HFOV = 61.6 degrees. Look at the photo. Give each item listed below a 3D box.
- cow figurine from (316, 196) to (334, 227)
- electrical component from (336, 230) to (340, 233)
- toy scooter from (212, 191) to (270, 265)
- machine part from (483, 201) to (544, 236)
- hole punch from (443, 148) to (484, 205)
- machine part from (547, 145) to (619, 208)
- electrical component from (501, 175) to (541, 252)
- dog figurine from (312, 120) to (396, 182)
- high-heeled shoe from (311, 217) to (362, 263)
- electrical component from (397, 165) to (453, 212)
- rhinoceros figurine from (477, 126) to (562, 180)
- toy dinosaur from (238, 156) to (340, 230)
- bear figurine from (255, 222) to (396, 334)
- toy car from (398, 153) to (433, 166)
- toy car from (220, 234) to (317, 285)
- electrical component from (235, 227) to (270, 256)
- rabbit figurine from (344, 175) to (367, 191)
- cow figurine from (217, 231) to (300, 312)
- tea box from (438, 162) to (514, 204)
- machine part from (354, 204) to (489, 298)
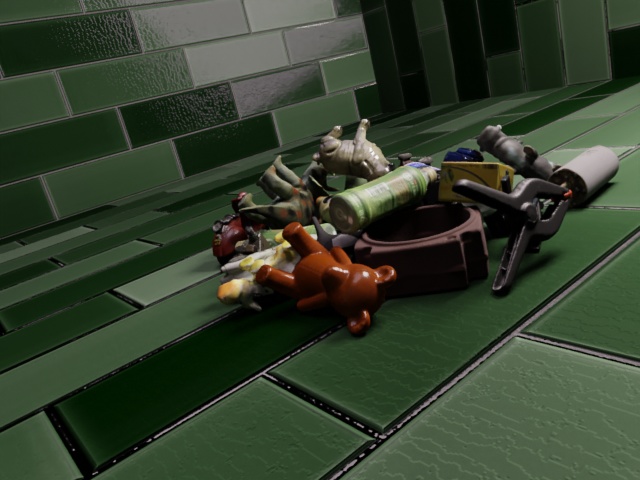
[{"bbox_3d":[0.095,-0.065,1.156,0.195,0.085,0.127,-3,6,-8],"label":"cow figurine"},{"bbox_3d":[-0.002,-0.004,1.163,0.094,0.021,0.063,-20,17,-33],"label":"electrical component"},{"bbox_3d":[-0.184,-0.032,1.214,0.075,0.135,0.184,-2,21,33],"label":"toy scooter"},{"bbox_3d":[0.353,-0.046,0.982,0.084,0.039,0.139,8,26,42],"label":"machine part"},{"bbox_3d":[0.317,-0.142,1.209,0.092,0.115,0.142,-23,16,-1],"label":"hole punch"},{"bbox_3d":[0.508,-0.124,1.034,0.243,0.079,0.079,-28,21,-37],"label":"machine part"},{"bbox_3d":[0.324,-0.046,0.859,0.048,0.119,0.075,-4,17,31],"label":"electrical component"},{"bbox_3d":[0.079,-0.167,1.234,0.172,0.121,0.191,-26,45,13],"label":"dog figurine"},{"bbox_3d":[0.083,0.014,0.995,0.248,0.145,0.086,1,-40,-40],"label":"high-heeled shoe"},{"bbox_3d":[0.192,-0.073,1.033,0.115,0.134,0.058,-18,16,-7],"label":"electrical component"},{"bbox_3d":[0.417,-0.172,1.115,0.190,0.073,0.112,33,29,5],"label":"rhinoceros figurine"},{"bbox_3d":[-0.065,-0.077,1.215,0.131,0.192,0.405,-48,10,28],"label":"toy dinosaur"},{"bbox_3d":[0.008,0.056,0.789,0.120,0.132,0.196,-58,23,-8],"label":"bear figurine"},{"bbox_3d":[0.252,-0.175,1.407,0.053,0.089,0.202,-15,17,-8],"label":"toy car"},{"bbox_3d":[-0.082,0.047,0.970,0.202,0.073,0.056,-21,17,-21],"label":"toy car"},{"bbox_3d":[-0.125,0.030,1.026,0.045,0.078,0.102,-14,-26,12],"label":"electrical component"},{"bbox_3d":[0.151,-0.142,1.344,0.170,0.121,0.159,4,22,9],"label":"rabbit figurine"},{"bbox_3d":[-0.088,0.068,0.907,0.167,0.098,0.068,-38,27,-12],"label":"cow figurine"},{"bbox_3d":[0.276,-0.097,0.936,0.098,0.068,0.169,6,5,29],"label":"tea box"},{"bbox_3d":[0.164,0.010,0.869,0.202,0.087,0.201,-8,17,17],"label":"machine part"}]
